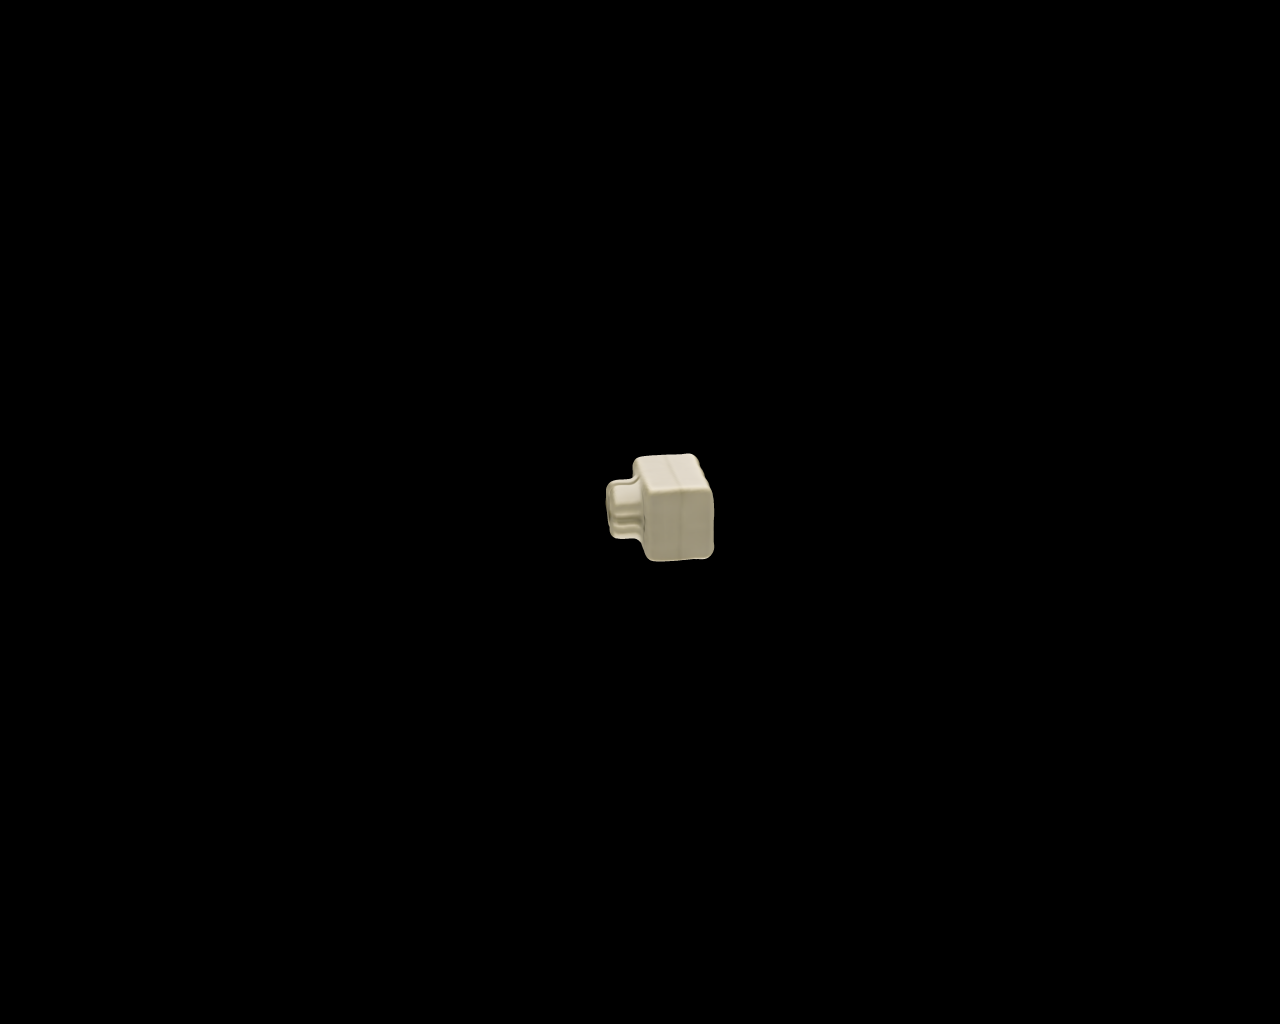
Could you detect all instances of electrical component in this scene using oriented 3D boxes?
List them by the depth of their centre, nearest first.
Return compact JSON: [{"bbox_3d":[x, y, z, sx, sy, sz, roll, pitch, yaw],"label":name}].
[{"bbox_3d":[0.001,-0.003,0.650,0.077,0.047,0.066,-3,22,-7],"label":"electrical component"}]
